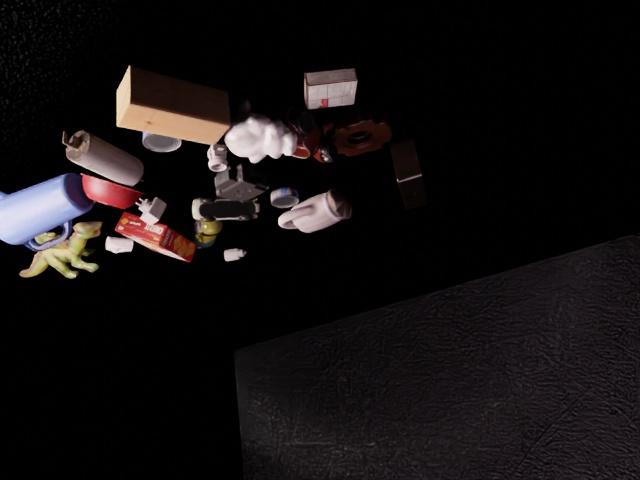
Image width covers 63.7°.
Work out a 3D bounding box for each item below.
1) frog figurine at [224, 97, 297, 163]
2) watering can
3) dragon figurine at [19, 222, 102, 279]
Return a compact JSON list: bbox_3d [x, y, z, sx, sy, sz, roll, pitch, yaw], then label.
[{"bbox_3d":[-0.132,-0.222,1.142,0.124,0.161,0.134,-38,161,-36],"label":"frog figurine"},{"bbox_3d":[0.005,-0.085,1.693,0.223,0.105,0.348,-21,171,24],"label":"watering can"},{"bbox_3d":[-0.862,0.023,1.644,0.409,0.125,0.237,-15,141,10],"label":"dragon figurine"}]
